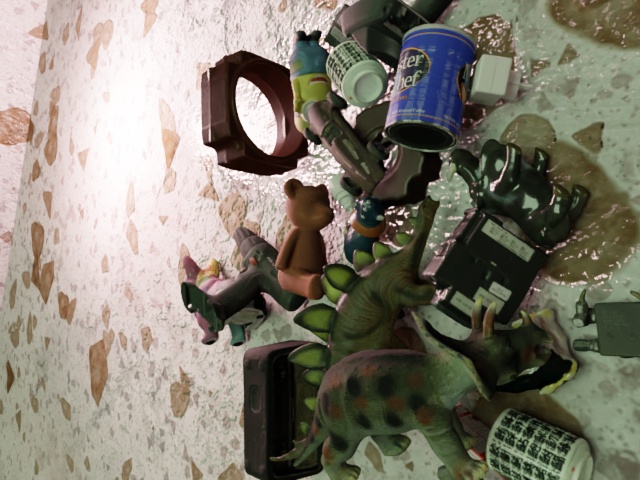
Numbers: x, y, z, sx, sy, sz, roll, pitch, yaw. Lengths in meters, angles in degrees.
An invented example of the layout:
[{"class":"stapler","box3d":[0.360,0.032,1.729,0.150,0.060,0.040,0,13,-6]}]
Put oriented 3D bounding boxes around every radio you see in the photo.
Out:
[{"class":"radio","box3d":[-0.063,0.295,0.939,0.073,0.131,0.229,-8,81,46]}]

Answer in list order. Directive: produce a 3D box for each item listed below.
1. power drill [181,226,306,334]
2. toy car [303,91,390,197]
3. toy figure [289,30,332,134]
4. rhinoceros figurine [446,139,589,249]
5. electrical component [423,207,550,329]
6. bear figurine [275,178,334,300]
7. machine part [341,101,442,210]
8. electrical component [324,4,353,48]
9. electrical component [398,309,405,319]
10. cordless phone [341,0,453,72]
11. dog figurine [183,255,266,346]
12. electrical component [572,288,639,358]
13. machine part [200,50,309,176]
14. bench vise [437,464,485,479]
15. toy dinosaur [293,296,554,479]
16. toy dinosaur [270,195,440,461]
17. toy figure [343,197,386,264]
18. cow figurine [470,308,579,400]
[{"class":"power drill","box3d":[-0.153,0.074,1.005,0.232,0.207,0.085,37,132,30]},{"class":"toy car","box3d":[0.036,-0.154,0.852,0.089,0.053,0.202,-49,51,25]},{"class":"toy figure","box3d":[-0.014,-0.278,0.966,0.082,0.089,0.180,-9,85,0]},{"class":"rhinoceros figurine","box3d":[0.249,-0.068,0.700,0.190,0.073,0.112,48,130,34]},{"class":"electrical component","box3d":[0.201,0.042,0.680,0.115,0.058,0.134,36,87,1]},{"class":"bear figurine","box3d":[-0.005,-0.003,0.919,0.132,0.120,0.195,11,90,42]},{"class":"machine part","box3d":[0.109,-0.134,0.852,0.179,0.056,0.179,-5,82,44]},{"class":"electrical component","box3d":[0.048,-0.367,0.938,0.075,0.047,0.119,-52,55,29]},{"class":"electrical component","box3d":[0.121,0.072,0.848,0.063,0.021,0.094,-46,58,33]},{"class":"cordless phone","box3d":[0.134,-0.344,0.781,0.184,0.146,0.089,-51,47,24]},{"class":"dog figurine","box3d":[-0.214,0.104,1.127,0.191,0.108,0.219,-51,52,31]},{"class":"electrical component","box3d":[0.338,0.095,0.610,0.102,0.045,0.078,0,86,46]},{"class":"machine part","box3d":[-0.113,-0.225,0.978,0.087,0.201,0.201,-9,80,43]},{"class":"bench vise","box3d":[0.219,0.393,0.657,0.224,0.129,0.240,-32,72,40]},{"class":"toy dinosaur","box3d":[0.079,0.195,0.668,0.405,0.131,0.192,-22,89,30]},{"class":"toy dinosaur","box3d":[0.061,0.150,0.792,0.199,0.105,0.471,23,96,16]},{"class":"toy figure","box3d":[0.070,-0.019,0.841,0.154,0.064,0.058,101,178,-52]},{"class":"cow figurine","box3d":[0.241,0.164,0.692,0.167,0.068,0.098,-41,65,36]}]
